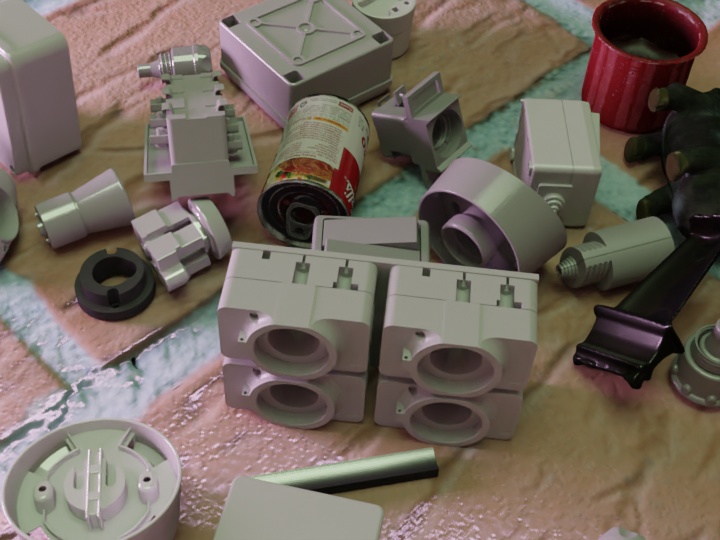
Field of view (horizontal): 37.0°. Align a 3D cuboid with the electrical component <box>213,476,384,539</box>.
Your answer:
[{"bbox_3d":[-0.039,0.171,0.596,0.100,0.048,0.099,11,49,6],"label":"electrical component"}]

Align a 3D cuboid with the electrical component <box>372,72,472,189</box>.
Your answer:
[{"bbox_3d":[0.047,-0.110,0.837,0.064,0.081,0.042,17,46,41],"label":"electrical component"}]

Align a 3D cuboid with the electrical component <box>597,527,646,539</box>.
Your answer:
[{"bbox_3d":[0.143,0.179,0.610,0.035,0.035,0.061,25,54,18],"label":"electrical component"}]

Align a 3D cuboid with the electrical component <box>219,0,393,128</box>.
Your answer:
[{"bbox_3d":[-0.045,-0.180,0.901,0.109,0.056,0.109,-30,56,-26],"label":"electrical component"}]

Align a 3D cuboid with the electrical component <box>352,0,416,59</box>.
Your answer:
[{"bbox_3d":[0.020,-0.218,0.944,0.055,0.047,0.055,2,49,-2],"label":"electrical component"}]

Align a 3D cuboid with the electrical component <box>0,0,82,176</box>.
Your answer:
[{"bbox_3d":[-0.261,-0.138,0.814,0.057,0.113,0.078,-33,58,-31],"label":"electrical component"}]

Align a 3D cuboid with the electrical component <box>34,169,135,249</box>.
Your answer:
[{"bbox_3d":[-0.202,-0.042,0.781,0.065,0.044,0.044,-24,54,-17],"label":"electrical component"}]

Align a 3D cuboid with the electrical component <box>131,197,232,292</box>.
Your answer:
[{"bbox_3d":[-0.125,-0.022,0.765,0.055,0.048,0.066,-28,55,-16],"label":"electrical component"}]

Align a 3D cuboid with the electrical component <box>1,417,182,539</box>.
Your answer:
[{"bbox_3d":[-0.150,0.130,0.616,0.099,0.064,0.099,2,49,-2],"label":"electrical component"}]

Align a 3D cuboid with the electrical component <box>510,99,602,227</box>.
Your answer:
[{"bbox_3d":[0.152,-0.077,0.818,0.061,0.061,0.096,2,49,-1],"label":"electrical component"}]

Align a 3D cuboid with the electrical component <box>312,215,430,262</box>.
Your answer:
[{"bbox_3d":[0.000,0.000,0.741,0.096,0.061,0.061,3,49,-1],"label":"electrical component"}]

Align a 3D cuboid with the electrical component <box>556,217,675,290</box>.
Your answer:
[{"bbox_3d":[0.179,-0.009,0.771,0.081,0.043,0.043,-14,51,-14],"label":"electrical component"}]

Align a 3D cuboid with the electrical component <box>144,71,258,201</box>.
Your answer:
[{"bbox_3d":[-0.121,-0.104,0.795,0.079,0.063,0.121,-6,25,-8],"label":"electrical component"}]

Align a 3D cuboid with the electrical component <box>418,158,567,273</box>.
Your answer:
[{"bbox_3d":[0.092,-0.034,0.756,0.099,0.099,0.064,35,62,24],"label":"electrical component"}]

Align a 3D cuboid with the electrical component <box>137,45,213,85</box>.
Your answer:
[{"bbox_3d":[-0.155,-0.169,0.900,0.061,0.035,0.035,-7,49,-6],"label":"electrical component"}]

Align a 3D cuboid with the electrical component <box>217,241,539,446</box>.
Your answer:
[{"bbox_3d":[0.010,0.049,0.669,0.186,0.105,0.060,6,49,2],"label":"electrical component"}]

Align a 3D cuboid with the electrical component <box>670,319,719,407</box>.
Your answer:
[{"bbox_3d":[0.234,0.056,0.705,0.048,0.062,0.048,2,49,-2],"label":"electrical component"}]

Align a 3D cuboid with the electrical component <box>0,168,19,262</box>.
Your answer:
[{"bbox_3d":[-0.281,-0.046,0.755,0.044,0.079,0.077,-14,47,14],"label":"electrical component"}]
